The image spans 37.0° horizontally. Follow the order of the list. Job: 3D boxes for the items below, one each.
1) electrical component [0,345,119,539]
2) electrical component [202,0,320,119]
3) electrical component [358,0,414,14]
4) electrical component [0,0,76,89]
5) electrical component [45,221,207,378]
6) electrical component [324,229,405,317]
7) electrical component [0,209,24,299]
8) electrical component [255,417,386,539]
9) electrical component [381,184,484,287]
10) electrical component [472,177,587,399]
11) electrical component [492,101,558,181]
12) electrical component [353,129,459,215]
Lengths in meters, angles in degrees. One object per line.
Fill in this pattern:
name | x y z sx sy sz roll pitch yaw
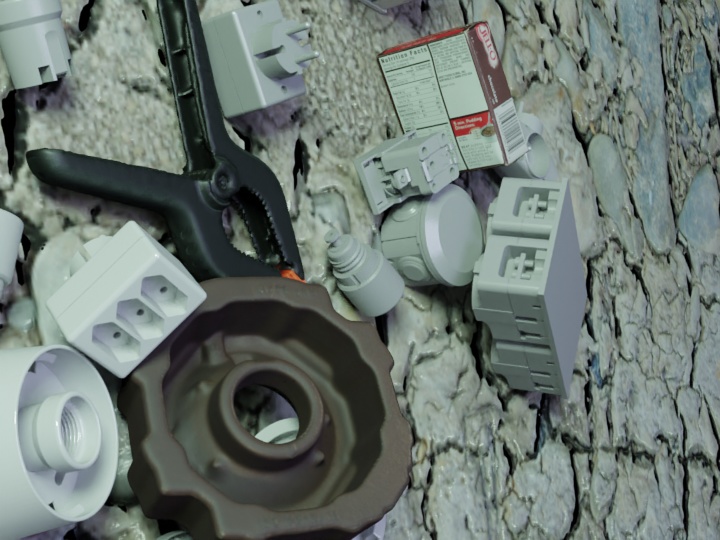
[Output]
electrical component | -0.170 0.088 0.550 0.099 0.064 0.099 -12 90 -73
electrical component | -0.058 -0.143 0.707 0.047 0.077 0.065 -32 109 -48
electrical component | -0.016 -0.278 0.792 0.186 0.060 0.105 15 73 -48
electrical component | -0.179 -0.126 0.588 0.040 0.040 0.046 -33 115 -48
electrical component | -0.136 0.007 0.593 0.066 0.077 0.047 -44 137 -2
electrical component | 0.000 0.000 0.784 0.078 0.040 0.040 50 49 -34
electrical component | -0.197 0.002 0.545 0.040 0.040 0.078 25 66 -46
electrical component | -0.045 0.154 0.682 0.108 0.060 0.108 16 59 -28
electrical component | 0.059 -0.025 0.850 0.080 0.051 0.080 11 76 -49
electrical component | 0.144 0.018 0.898 0.186 0.060 0.105 64 38 -55
electrical component | 0.145 -0.115 0.975 0.077 0.044 0.079 39 55 -40
electrical component | 0.037 -0.078 0.823 0.081 0.064 0.042 -38 114 -47
